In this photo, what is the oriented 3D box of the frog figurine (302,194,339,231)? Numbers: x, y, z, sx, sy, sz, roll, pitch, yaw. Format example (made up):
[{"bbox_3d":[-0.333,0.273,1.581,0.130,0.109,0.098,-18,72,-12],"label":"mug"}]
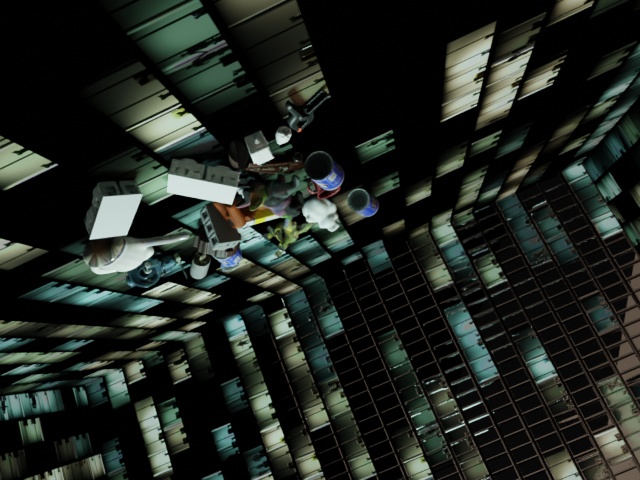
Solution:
[{"bbox_3d":[0.006,-0.106,2.099,0.137,0.162,0.121,-23,162,2],"label":"frog figurine"}]

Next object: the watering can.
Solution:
[{"bbox_3d":[-0.631,0.029,1.725,0.346,0.105,0.222,-25,164,9],"label":"watering can"}]

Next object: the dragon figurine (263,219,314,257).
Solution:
[{"bbox_3d":[-0.111,-0.057,2.277,0.246,0.123,0.403,-34,174,-31],"label":"dragon figurine"}]
